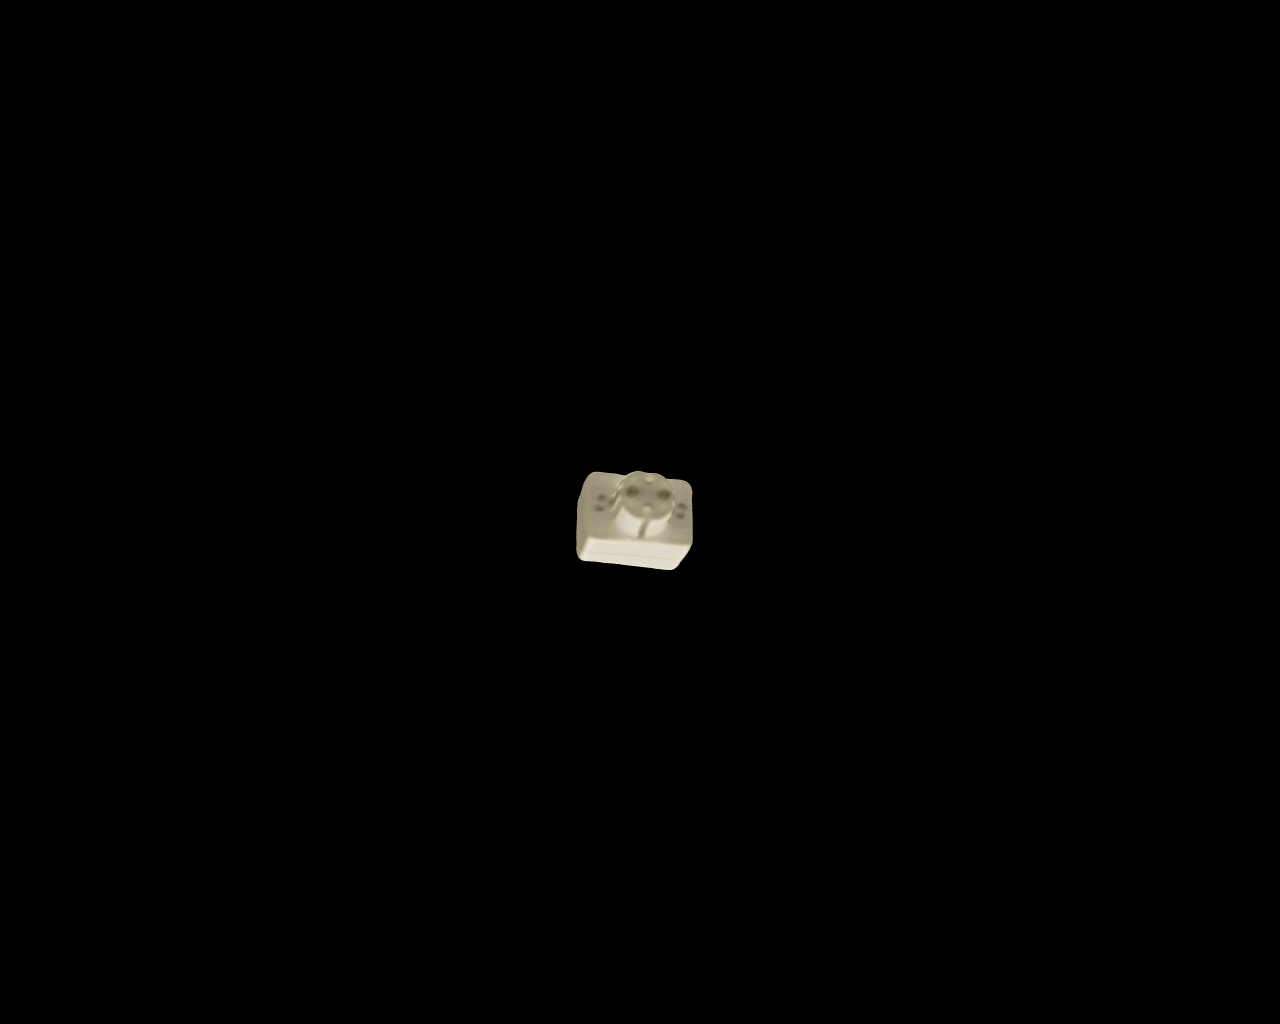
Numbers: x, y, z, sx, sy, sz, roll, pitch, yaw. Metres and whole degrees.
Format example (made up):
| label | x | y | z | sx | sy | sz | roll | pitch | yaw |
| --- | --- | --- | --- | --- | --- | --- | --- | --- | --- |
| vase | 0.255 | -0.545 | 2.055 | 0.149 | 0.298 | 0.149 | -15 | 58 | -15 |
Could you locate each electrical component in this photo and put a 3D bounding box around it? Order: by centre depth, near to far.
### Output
| label | x | y | z | sx | sy | sz | roll | pitch | yaw |
| --- | --- | --- | --- | --- | --- | --- | --- | --- | --- |
| electrical component | 0.001 | -0.003 | 0.650 | 0.066 | 0.047 | 0.076 | 6 | -28 | -12 |
